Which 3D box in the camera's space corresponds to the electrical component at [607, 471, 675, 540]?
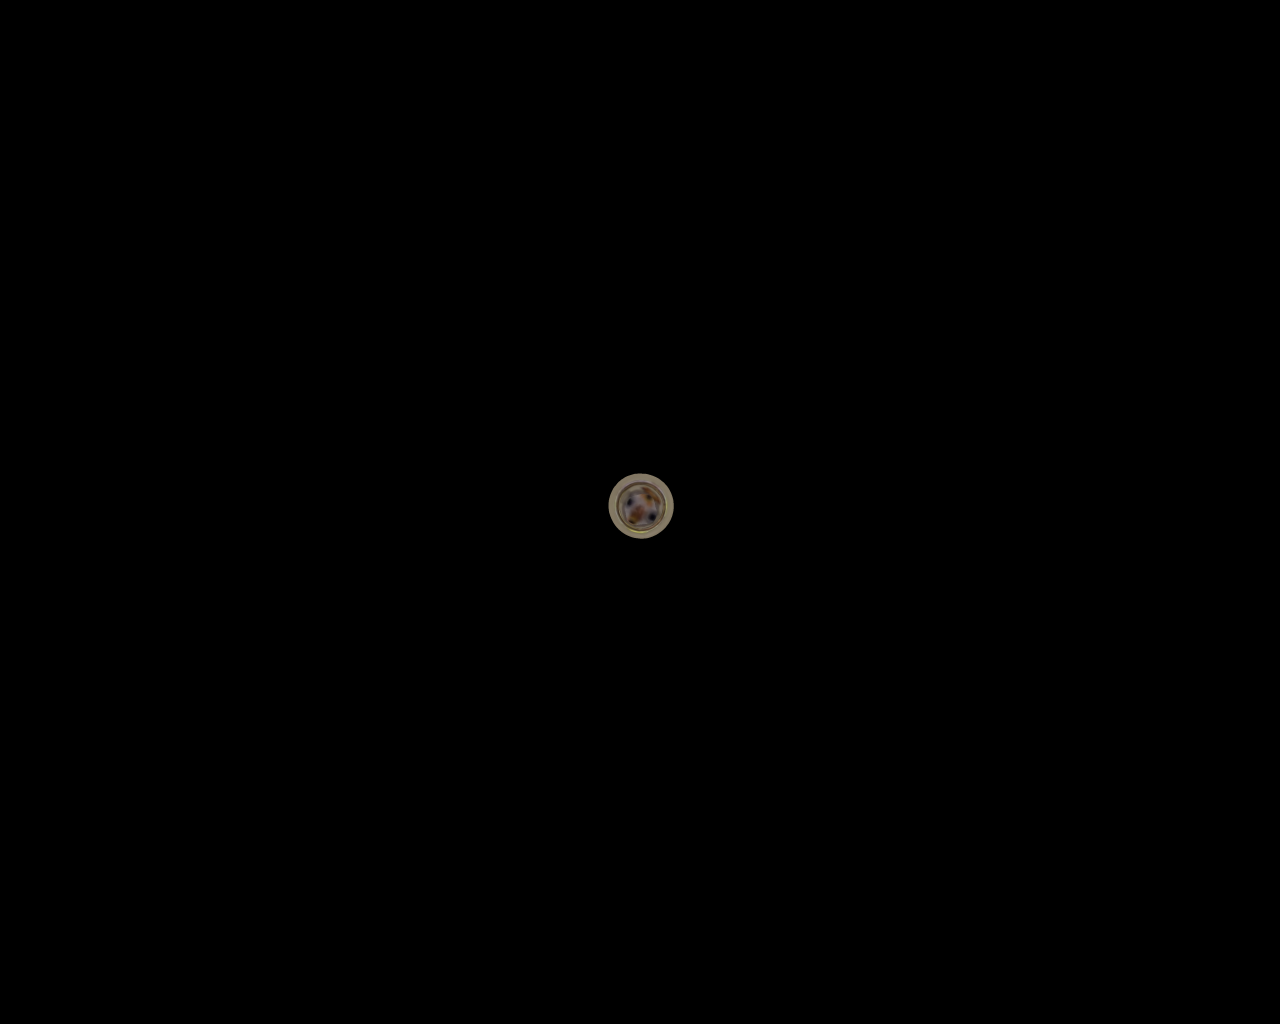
[{"bbox_3d":[0.001,-0.003,0.650,0.040,0.040,0.046,0,-4,0],"label":"electrical component"}]
